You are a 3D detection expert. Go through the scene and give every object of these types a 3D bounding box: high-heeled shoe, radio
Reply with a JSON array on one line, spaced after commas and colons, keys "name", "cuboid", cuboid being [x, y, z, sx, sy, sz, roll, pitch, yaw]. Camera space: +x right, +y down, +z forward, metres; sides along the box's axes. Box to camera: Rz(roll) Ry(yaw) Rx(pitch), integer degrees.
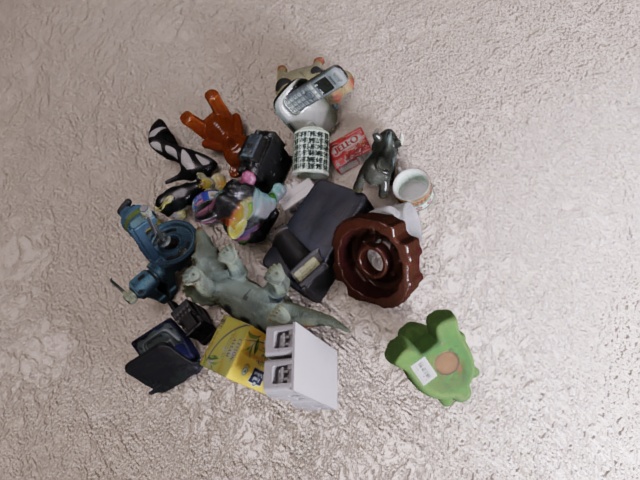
[{"name": "high-heeled shoe", "cuboid": [-0.345, -0.241, 1.355, 0.145, 0.086, 0.249, -24, 62, 9]}, {"name": "radio", "cuboid": [-0.002, -0.003, 1.080, 0.131, 0.073, 0.229, 27, 77, 33]}]

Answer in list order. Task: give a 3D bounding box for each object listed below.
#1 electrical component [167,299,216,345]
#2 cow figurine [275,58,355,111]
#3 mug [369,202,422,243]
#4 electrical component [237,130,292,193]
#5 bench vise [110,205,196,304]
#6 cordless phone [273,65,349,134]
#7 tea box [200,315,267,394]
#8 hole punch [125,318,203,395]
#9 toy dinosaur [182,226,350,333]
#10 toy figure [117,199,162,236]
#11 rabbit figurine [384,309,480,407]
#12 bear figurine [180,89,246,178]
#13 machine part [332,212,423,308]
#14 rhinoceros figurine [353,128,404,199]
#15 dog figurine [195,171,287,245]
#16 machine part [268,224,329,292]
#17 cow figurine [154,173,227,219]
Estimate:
[{"name": "electrical component", "cuboid": [-0.268, 0.158, 1.117, 0.048, 0.074, 0.119, -43, 53, 0]}, {"name": "cow figurine", "cuboid": [-0.014, -0.360, 1.261, 0.195, 0.085, 0.127, -3, 58, 20]}, {"name": "mug", "cuboid": [0.124, -0.023, 1.016, 0.107, 0.109, 0.081, -18, 60, 30]}, {"name": "electrical component", "cuboid": [-0.124, -0.173, 1.184, 0.058, 0.134, 0.115, 10, 71, 28]}, {"name": "bench vise", "cuboid": [-0.347, 0.023, 1.132, 0.224, 0.240, 0.129, -34, 57, -18]}, {"name": "cordless phone", "cuboid": [0.005, -0.298, 1.166, 0.184, 0.146, 0.089, -20, 41, 37]}, {"name": "tea box", "cuboid": [-0.127, 0.210, 0.966, 0.068, 0.169, 0.098, 16, 74, 30]}, {"name": "hole punch", "cuboid": [-0.312, 0.233, 1.079, 0.142, 0.115, 0.092, -33, 33, 8]}, {"name": "toy dinosaur", "cuboid": [-0.124, 0.116, 1.032, 0.405, 0.192, 0.131, 30, 71, 18]}, {"name": "toy figure", "cuboid": [-0.413, -0.024, 1.273, 0.180, 0.082, 0.089, 33, 100, 26]}, {"name": "rabbit figurine", "cuboid": [0.186, 0.181, 0.864, 0.121, 0.170, 0.159, -45, 97, 0]}, {"name": "bear figurine", "cuboid": [-0.227, -0.247, 1.276, 0.120, 0.131, 0.196, -40, 49, 2]}, {"name": "machine part", "cuboid": [0.102, 0.034, 0.967, 0.180, 0.179, 0.056, 16, 27, 33]}, {"name": "rhinoceros figurine", "cuboid": [0.119, -0.161, 1.071, 0.073, 0.112, 0.190, 13, 35, 10]}, {"name": "dog figurine", "cuboid": [-0.163, -0.044, 1.053, 0.108, 0.219, 0.191, 28, 120, 6]}, {"name": "machine part", "cuboid": [-0.046, 0.028, 1.017, 0.084, 0.039, 0.139, -48, 58, 7]}, {"name": "cow figurine", "cuboid": [-0.302, -0.110, 1.247, 0.167, 0.098, 0.068, -28, 83, 11]}]
